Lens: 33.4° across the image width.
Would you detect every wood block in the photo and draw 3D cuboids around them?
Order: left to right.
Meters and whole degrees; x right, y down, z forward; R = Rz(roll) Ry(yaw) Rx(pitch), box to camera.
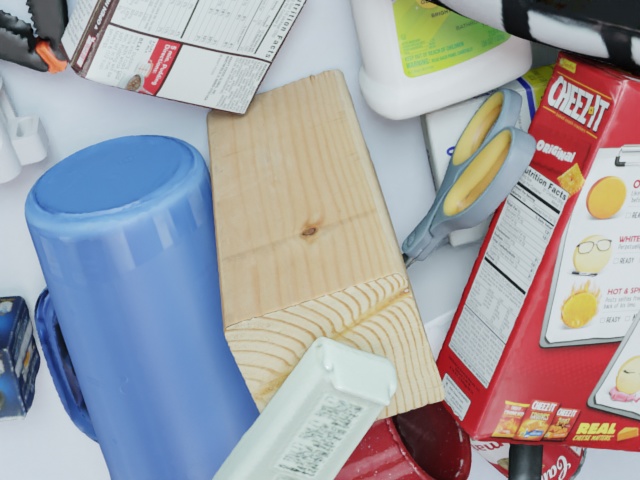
[{"bbox_3d":[-0.004,0.000,0.592,0.091,0.206,0.090,-18,126,5],"label":"wood block"}]

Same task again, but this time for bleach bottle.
[{"bbox_3d":[0.045,-0.192,0.551,0.102,0.068,0.251,-20,124,-4],"label":"bleach bottle"}]

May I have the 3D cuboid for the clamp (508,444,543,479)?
[{"bbox_3d":[0.140,0.091,0.730,0.171,0.120,0.039,-53,141,1],"label":"clamp"}]

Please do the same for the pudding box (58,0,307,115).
[{"bbox_3d":[-0.072,-0.121,0.580,0.113,0.039,0.090,6,126,-41],"label":"pudding box"}]

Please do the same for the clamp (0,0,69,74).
[{"bbox_3d":[-0.193,-0.175,0.542,0.165,0.036,0.209,-37,120,17],"label":"clamp"}]

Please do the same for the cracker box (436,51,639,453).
[{"bbox_3d":[0.175,0.015,0.615,0.164,0.072,0.214,9,110,-27],"label":"cracker box"}]

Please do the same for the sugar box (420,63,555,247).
[{"bbox_3d":[0.155,-0.063,0.664,0.176,0.048,0.093,-12,113,3],"label":"sugar box"}]

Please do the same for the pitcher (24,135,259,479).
[{"bbox_3d":[-0.107,0.060,0.678,0.149,0.145,0.243,-19,123,-10],"label":"pitcher"}]

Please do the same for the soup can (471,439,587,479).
[{"bbox_3d":[0.145,0.139,0.800,0.069,0.068,0.102,-37,122,17],"label":"soup can"}]

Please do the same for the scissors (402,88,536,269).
[{"bbox_3d":[0.067,-0.017,0.636,0.016,0.096,0.202,26,144,-13],"label":"scissors"}]

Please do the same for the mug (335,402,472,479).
[{"bbox_3d":[0.028,0.111,0.655,0.082,0.093,0.117,-30,81,29],"label":"mug"}]
